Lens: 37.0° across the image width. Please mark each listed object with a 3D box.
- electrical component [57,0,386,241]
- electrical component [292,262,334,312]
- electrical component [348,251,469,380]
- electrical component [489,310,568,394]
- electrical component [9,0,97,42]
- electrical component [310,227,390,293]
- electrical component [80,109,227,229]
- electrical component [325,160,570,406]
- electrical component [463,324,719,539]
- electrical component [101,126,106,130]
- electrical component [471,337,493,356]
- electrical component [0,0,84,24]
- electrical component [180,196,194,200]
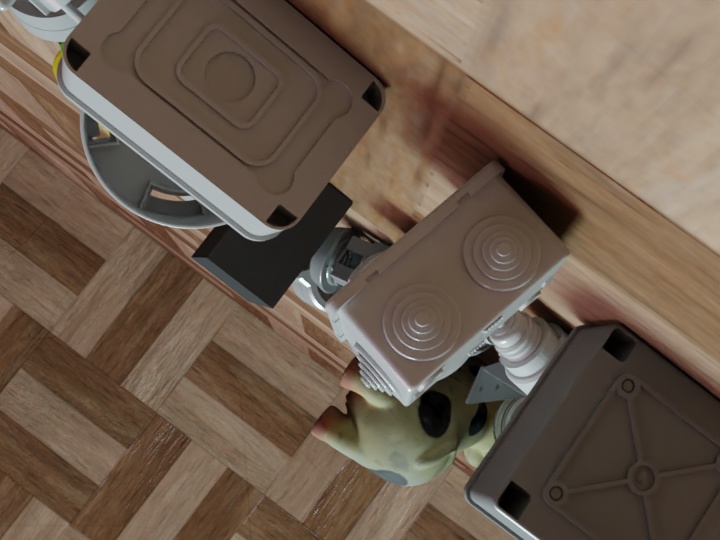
[{"bbox_3d":[-0.057,-0.073,0.437,0.113,0.078,0.057,39,169,-12],"label":"electrical component"},{"bbox_3d":[-0.030,0.003,0.842,0.138,0.052,0.074,41,171,-24],"label":"electrical component"},{"bbox_3d":[0.028,0.024,0.629,0.080,0.080,0.051,38,177,-9],"label":"electrical component"},{"bbox_3d":[0.096,0.046,0.592,0.078,0.040,0.040,41,171,-29],"label":"electrical component"},{"bbox_3d":[-0.185,-0.171,0.516,0.138,0.052,0.073,37,172,0],"label":"electrical component"},{"bbox_3d":[0.000,0.000,0.730,0.055,0.048,0.066,25,168,25],"label":"electrical component"},{"bbox_3d":[-0.081,-0.070,0.504,0.099,0.099,0.064,40,178,-22],"label":"electrical component"},{"bbox_3d":[0.036,0.011,0.447,0.048,0.100,0.099,49,174,9],"label":"electrical component"},{"bbox_3d":[0.127,0.099,0.524,0.109,0.108,0.056,37,169,-4],"label":"electrical component"},{"bbox_3d":[-0.177,-0.132,0.744,0.062,0.048,0.048,49,168,-27],"label":"electrical component"},{"bbox_3d":[0.070,0.038,0.684,0.035,0.035,0.061,40,169,-19],"label":"electrical component"},{"bbox_3d":[-0.138,-0.136,0.463,0.077,0.065,0.047,42,170,-34],"label":"electrical component"},{"bbox_3d":[-0.140,-0.089,0.811,0.066,0.047,0.077,41,171,-24],"label":"electrical component"}]
